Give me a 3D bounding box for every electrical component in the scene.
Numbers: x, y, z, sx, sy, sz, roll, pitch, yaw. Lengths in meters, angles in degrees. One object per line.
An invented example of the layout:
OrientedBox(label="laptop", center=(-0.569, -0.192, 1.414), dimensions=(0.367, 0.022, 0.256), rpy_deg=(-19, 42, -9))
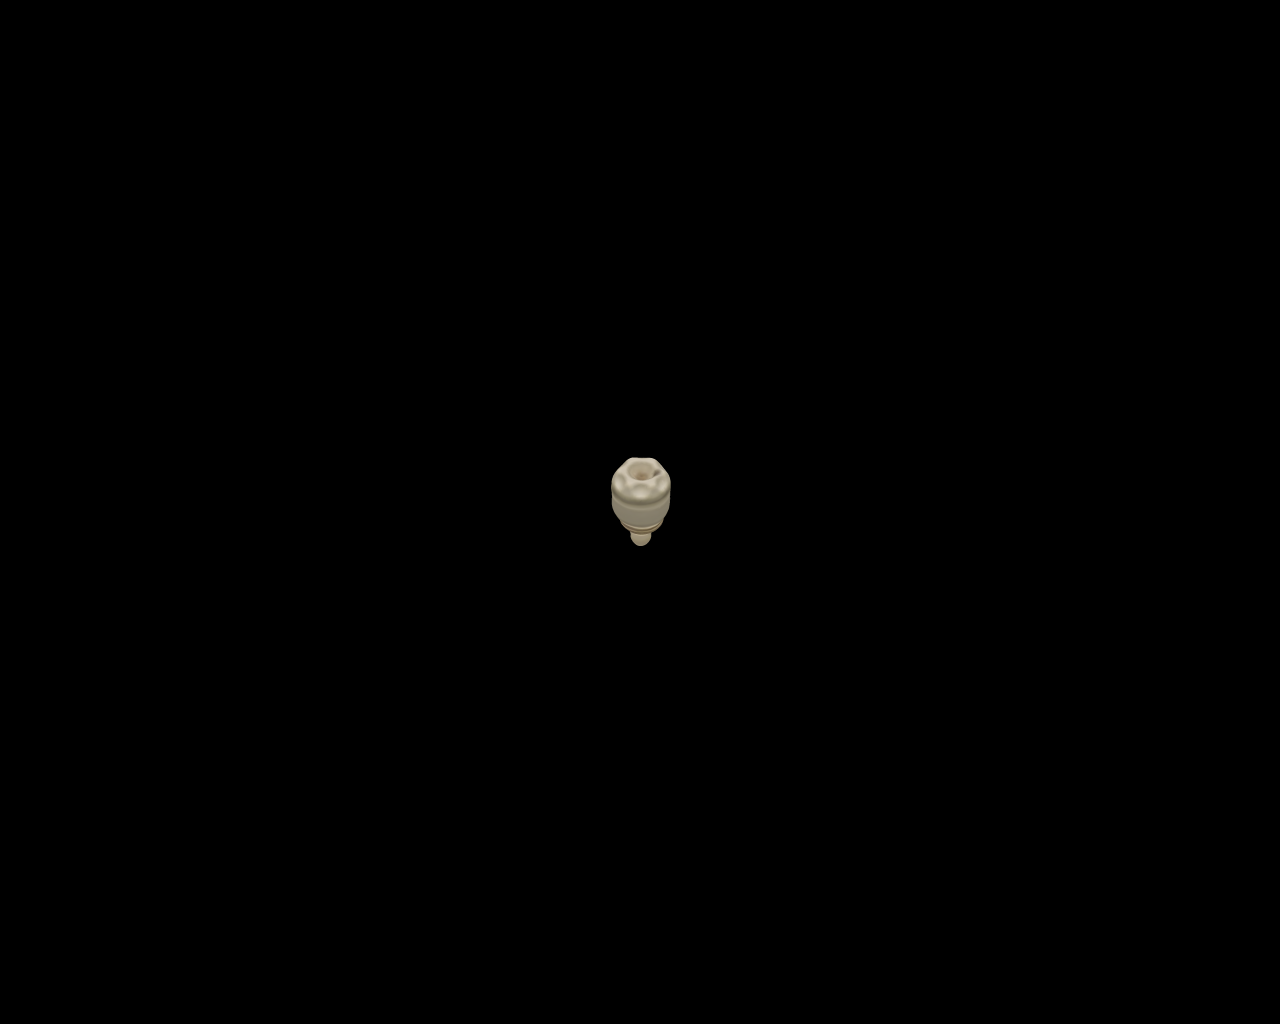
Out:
OrientedBox(label="electrical component", center=(0.001, -0.003, 0.650), dimensions=(0.035, 0.061, 0.035), rpy_deg=(0, 43, 0))
